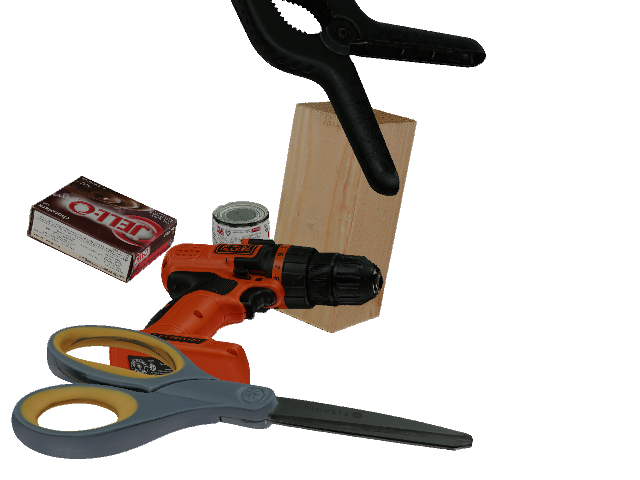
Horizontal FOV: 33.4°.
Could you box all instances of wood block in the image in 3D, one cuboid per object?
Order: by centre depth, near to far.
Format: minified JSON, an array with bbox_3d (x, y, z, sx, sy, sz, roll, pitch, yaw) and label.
[{"bbox_3d":[0.018,-0.027,1.056,0.090,0.206,0.090,20,19,31],"label":"wood block"}]

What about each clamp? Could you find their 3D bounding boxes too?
[{"bbox_3d":[0.011,-0.138,0.800,0.210,0.164,0.036,30,-30,-6],"label":"clamp"}]

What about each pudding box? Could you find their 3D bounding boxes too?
[{"bbox_3d":[-0.207,-0.012,1.017,0.113,0.039,0.090,22,27,10],"label":"pudding box"}]

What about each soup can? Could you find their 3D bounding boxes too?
[{"bbox_3d":[-0.093,0.013,1.259,0.068,0.102,0.068,0,26,0],"label":"soup can"}]

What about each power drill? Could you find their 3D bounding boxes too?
[{"bbox_3d":[-0.059,0.058,0.804,0.185,0.057,0.187,1,24,18],"label":"power drill"}]

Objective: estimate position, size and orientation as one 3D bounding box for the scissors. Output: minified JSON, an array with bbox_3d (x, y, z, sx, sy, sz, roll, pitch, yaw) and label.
[{"bbox_3d":[-0.045,0.079,0.460,0.202,0.016,0.096,15,31,24],"label":"scissors"}]
